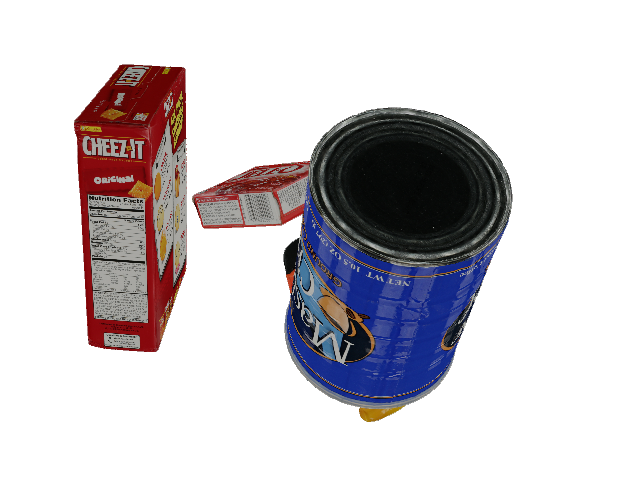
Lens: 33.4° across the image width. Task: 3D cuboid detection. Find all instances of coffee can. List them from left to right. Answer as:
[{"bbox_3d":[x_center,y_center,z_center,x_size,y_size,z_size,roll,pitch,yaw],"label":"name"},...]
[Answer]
[{"bbox_3d":[0.037,0.013,0.579,0.102,0.103,0.140,0,-37,-8],"label":"coffee can"}]

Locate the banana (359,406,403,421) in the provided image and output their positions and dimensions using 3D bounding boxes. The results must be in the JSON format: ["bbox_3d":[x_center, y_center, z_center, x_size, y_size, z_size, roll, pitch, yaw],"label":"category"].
[{"bbox_3d":[0.082,0.108,0.998,0.070,0.037,0.197,-22,18,19],"label":"banana"}]

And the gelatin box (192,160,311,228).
[{"bbox_3d":[-0.040,-0.036,0.797,0.089,0.030,0.073,-1,20,43],"label":"gelatin box"}]

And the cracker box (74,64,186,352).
[{"bbox_3d":[-0.166,-0.032,0.960,0.072,0.214,0.164,3,26,2],"label":"cracker box"}]

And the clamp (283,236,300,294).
[{"bbox_3d":[0.020,0.001,1.197,0.120,0.039,0.171,-3,36,28],"label":"clamp"}]
